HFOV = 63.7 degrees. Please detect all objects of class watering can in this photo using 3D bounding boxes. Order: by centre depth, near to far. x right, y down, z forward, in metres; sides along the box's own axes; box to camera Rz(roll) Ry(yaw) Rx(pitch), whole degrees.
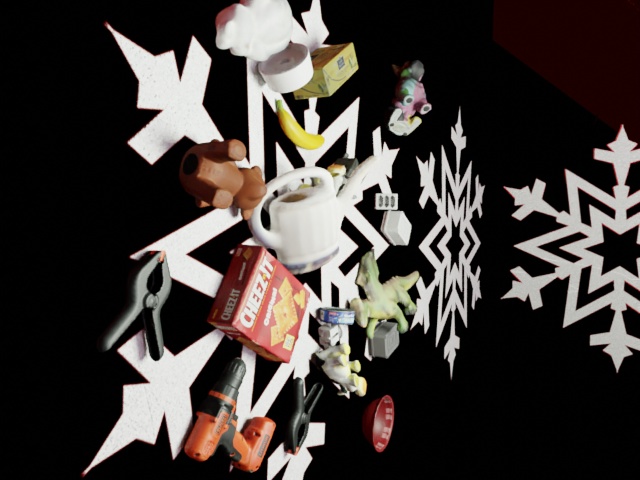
[{"bbox_3d":[0.003,-0.056,1.117,0.351,0.105,0.220,-20,116,-31],"label":"watering can"}]

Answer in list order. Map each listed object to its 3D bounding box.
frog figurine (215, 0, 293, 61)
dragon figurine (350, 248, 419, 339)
[{"bbox_3d":[-0.121,-0.399,0.942,0.162,0.123,0.135,-52,155,-62],"label":"frog figurine"},{"bbox_3d":[0.192,0.135,1.536,0.419,0.122,0.239,-53,127,-48],"label":"dragon figurine"}]
